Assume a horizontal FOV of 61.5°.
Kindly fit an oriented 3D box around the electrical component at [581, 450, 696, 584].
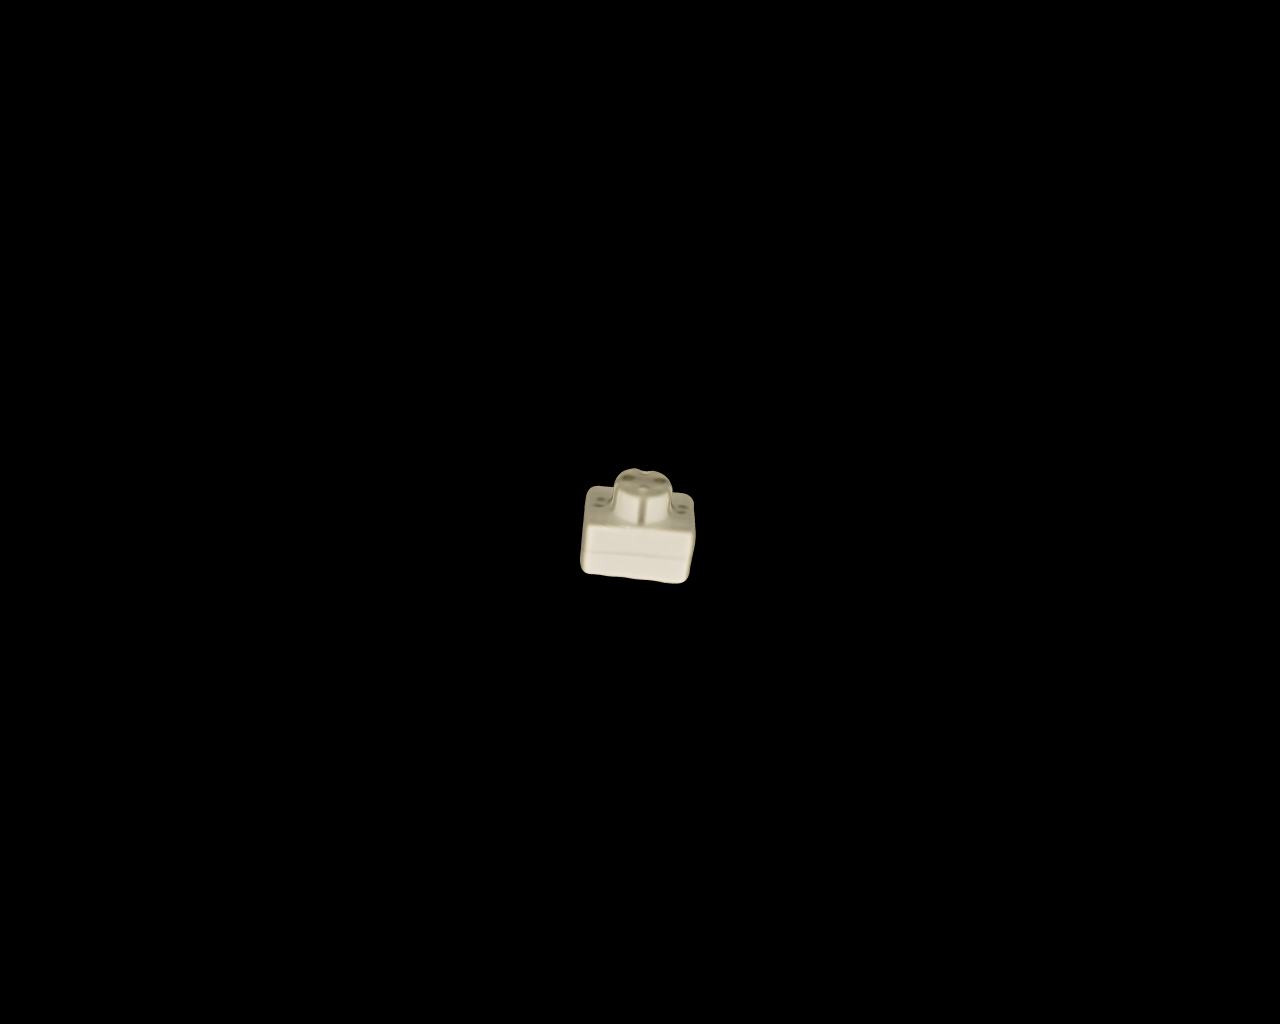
[{"bbox_3d":[0.001,-0.003,0.650,0.066,0.076,0.047,5,31,-3],"label":"electrical component"}]
